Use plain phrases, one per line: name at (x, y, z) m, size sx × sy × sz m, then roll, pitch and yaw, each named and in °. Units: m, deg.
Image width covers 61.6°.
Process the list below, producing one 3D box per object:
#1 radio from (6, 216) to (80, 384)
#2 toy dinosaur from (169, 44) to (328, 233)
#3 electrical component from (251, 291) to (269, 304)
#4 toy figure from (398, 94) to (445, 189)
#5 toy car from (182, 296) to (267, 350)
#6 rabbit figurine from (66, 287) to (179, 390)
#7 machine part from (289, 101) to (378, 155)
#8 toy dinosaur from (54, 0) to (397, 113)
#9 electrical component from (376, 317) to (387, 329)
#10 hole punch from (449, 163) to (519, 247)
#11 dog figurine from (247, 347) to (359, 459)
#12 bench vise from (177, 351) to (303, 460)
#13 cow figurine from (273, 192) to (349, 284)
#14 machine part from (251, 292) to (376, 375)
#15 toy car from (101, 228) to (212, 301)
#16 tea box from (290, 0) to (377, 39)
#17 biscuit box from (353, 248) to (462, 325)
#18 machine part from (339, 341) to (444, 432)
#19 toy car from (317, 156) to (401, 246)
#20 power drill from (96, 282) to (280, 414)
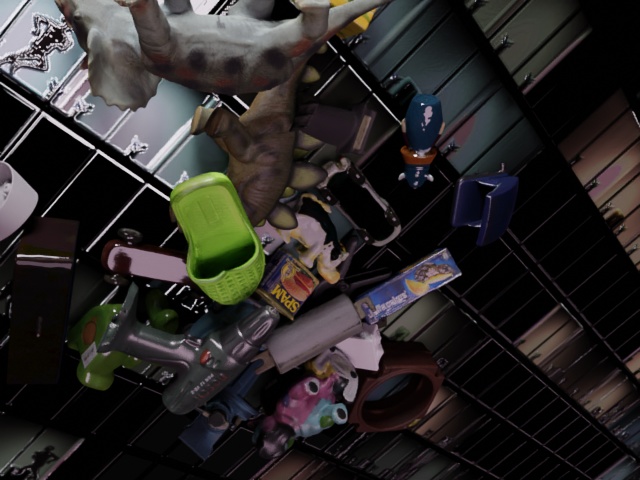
radio at (-0.400, 0.085, 0.778) m, size 0.073 × 0.131 × 0.229 m, roll 8°, pitch 119°, yaw -25°
toy dinosaur at (-0.086, -0.131, 0.779) m, size 0.198 × 0.105 × 0.471 m, roll 11°, pitch 115°, yaw -35°
electrical component at (-0.138, 0.110, 0.947) m, size 0.078 × 0.045 × 0.102 m, roll -40°, pitch 126°, yaw 10°
toy figure at (0.165, -0.158, 0.878) m, size 0.058 × 0.064 × 0.154 m, roll -40°, pitch 144°, yaw -41°
toy car at (-0.158, 0.168, 0.891) m, size 0.162 × 0.103 × 0.109 m, roll -34°, pitch 125°, yaw 16°
rabbit figurine at (-0.304, 0.156, 0.894) m, size 0.159 × 0.121 × 0.170 m, roll -54°, pitch 142°, yaw 9°
machine part at (0.023, -0.162, 0.755) m, size 0.139 × 0.039 × 0.084 m, roll 1°, pitch 117°, yaw -42°
toy dinosaur at (-0.113, -0.231, 0.633) m, size 0.405 × 0.131 × 0.192 m, roll 4°, pitch 153°, yaw -12°
electrical component at (0.112, 0.155, 1.085) m, size 0.094 × 0.021 × 0.063 m, roll -17°, pitch 126°, yaw -10°
hole punch at (0.313, -0.059, 0.982) m, size 0.116 × 0.092 × 0.142 m, roll -12°, pitch 122°, yaw -18°
dog figurine at (-0.042, 0.320, 1.028) m, size 0.108 × 0.191 × 0.219 m, roll 44°, pitch 122°, yaw -7°
bench vise at (-0.153, 0.272, 0.980) m, size 0.240 × 0.129 × 0.223 m, roll -49°, pitch 167°, yaw -17°
cow figurine at (-0.002, -0.003, 0.910) m, size 0.098 × 0.068 × 0.167 m, roll -43°, pitch 122°, yaw 0°
machine part at (-0.013, 0.164, 0.954) m, size 0.243 × 0.079 × 0.079 m, roll -28°, pitch 127°, yaw -9°
toy car at (-0.242, 0.040, 0.857) m, size 0.202 × 0.053 × 0.089 m, roll 13°, pitch 99°, yaw -27°
tea box at (-0.001, -0.340, 0.663) m, size 0.169 × 0.068 × 0.098 m, roll 26°, pitch 88°, yaw -26°
biscuit box at (0.163, 0.088, 1.023) m, size 0.203 × 0.063 × 0.059 m, roll -30°, pitch 90°, yaw 0°
machine part at (0.154, 0.322, 1.171) m, size 0.201 × 0.087 × 0.200 m, roll 6°, pitch 120°, yaw -23°
toy car at (0.067, -0.061, 0.906) m, size 0.073 × 0.056 × 0.201 m, roll -37°, pitch 126°, yaw 13°
power drill at (-0.199, 0.141, 0.783) m, size 0.207 × 0.086 × 0.232 m, roll 28°, pitch 112°, yaw -24°
